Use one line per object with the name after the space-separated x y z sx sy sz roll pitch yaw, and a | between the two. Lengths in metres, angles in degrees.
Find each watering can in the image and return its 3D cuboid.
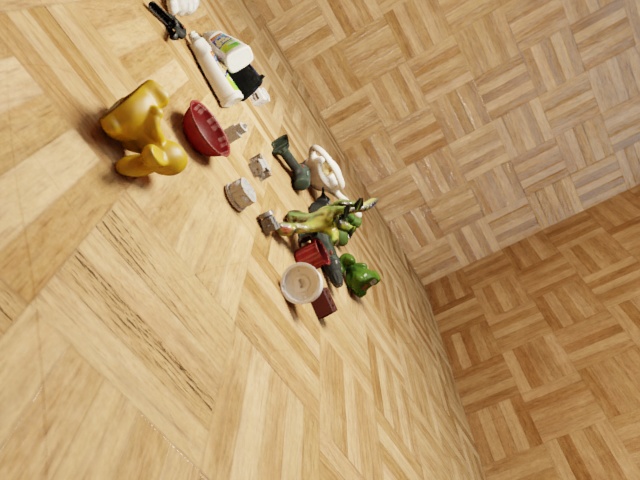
0.039 -0.235 2.121 0.105 0.344 0.224 -36 18 -20 | watering can

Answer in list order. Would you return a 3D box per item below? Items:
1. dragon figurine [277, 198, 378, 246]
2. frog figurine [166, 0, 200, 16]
0.005 -0.082 1.626 0.243 0.120 0.415 9 21 26 | dragon figurine
-0.450 -0.766 1.635 0.123 0.162 0.135 10 -21 23 | frog figurine
